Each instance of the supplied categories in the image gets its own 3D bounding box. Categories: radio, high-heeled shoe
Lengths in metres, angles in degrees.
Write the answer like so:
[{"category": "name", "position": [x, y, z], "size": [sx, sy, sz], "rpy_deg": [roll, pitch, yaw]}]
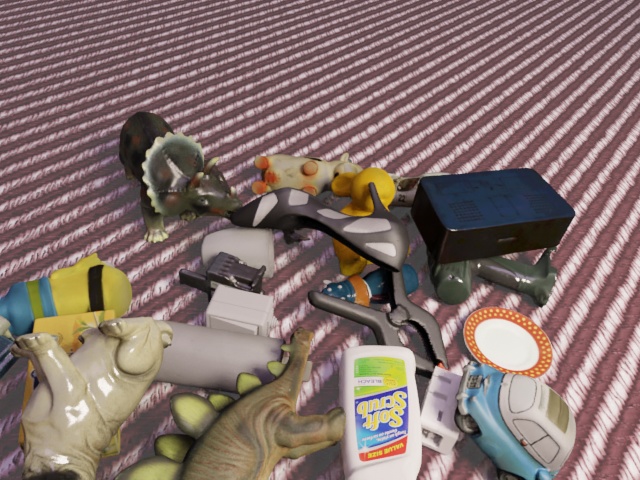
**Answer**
[{"category": "radio", "position": [0.267, -0.044, 0.852], "size": [0.230, 0.073, 0.131], "rpy_deg": [-6, 46, -17]}, {"category": "high-heeled shoe", "position": [-0.002, -0.002, 0.766], "size": [0.249, 0.086, 0.145], "rpy_deg": [-12, 68, 7]}]

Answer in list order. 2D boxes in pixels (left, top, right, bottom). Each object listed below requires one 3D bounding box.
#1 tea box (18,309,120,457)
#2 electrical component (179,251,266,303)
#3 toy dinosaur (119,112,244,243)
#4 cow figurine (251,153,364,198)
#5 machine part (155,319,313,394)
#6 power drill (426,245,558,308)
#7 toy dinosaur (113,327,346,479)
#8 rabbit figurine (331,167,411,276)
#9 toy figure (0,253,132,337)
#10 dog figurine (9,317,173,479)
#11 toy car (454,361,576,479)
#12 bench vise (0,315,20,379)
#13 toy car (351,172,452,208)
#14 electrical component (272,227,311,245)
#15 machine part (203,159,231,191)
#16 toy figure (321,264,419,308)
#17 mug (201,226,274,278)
[{"category": "tea box", "position": [-0.290, 0.171, 0.639], "size": [0.098, 0.068, 0.170], "rpy_deg": [-6, 45, -17]}, {"category": "electrical component", "position": [-0.141, 0.060, 0.785], "size": [0.119, 0.074, 0.048], "rpy_deg": [15, 42, 12]}, {"category": "toy dinosaur", "position": [-0.274, -0.141, 0.900], "size": [0.131, 0.192, 0.405], "rpy_deg": [-18, 49, -29]}, {"category": "cow figurine", "position": [-0.013, -0.116, 0.986], "size": [0.195, 0.085, 0.127], "rpy_deg": [6, 15, 15]}, {"category": "machine part", "position": [-0.132, 0.151, 0.681], "size": [0.243, 0.079, 0.079], "rpy_deg": [9, 42, -1]}, {"category": "power drill", "position": [0.278, 0.023, 0.888], "size": [0.207, 0.085, 0.232], "rpy_deg": [18, 40, 5]}, {"category": "toy dinosaur", "position": [-0.101, 0.275, 0.519], "size": [0.199, 0.105, 0.471], "rpy_deg": [16, 52, 7]}, {"category": "rabbit figurine", "position": [0.082, -0.050, 0.869], "size": [0.122, 0.173, 0.162], "rpy_deg": [-4, 47, -8]}, {"category": "toy figure", "position": [-0.346, 0.086, 0.718], "size": [0.180, 0.082, 0.089], "rpy_deg": [-15, 58, -30]}, {"category": "dog figurine", "position": [-0.218, 0.181, 0.540], "size": [0.172, 0.121, 0.190], "rpy_deg": [-10, 80, -24]}, {"category": "toy car", "position": [0.235, 0.207, 0.619], "size": [0.161, 0.103, 0.109], "rpy_deg": [50, 41, -10]}, {"category": "bench vise", "position": [-0.403, 0.186, 0.566], "size": [0.224, 0.128, 0.240], "rpy_deg": [18, 50, 14]}, {"category": "toy car", "position": [0.151, -0.088, 0.975], "size": [0.202, 0.056, 0.073], "rpy_deg": [5, 37, 30]}, {"category": "electrical component", "position": [-0.038, -0.031, 0.927], "size": [0.078, 0.045, 0.102], "rpy_deg": [-1, 30, 34]}, {"category": "machine part", "position": [-0.187, -0.101, 0.964], "size": [0.039, 0.084, 0.139], "rpy_deg": [-33, 42, -5]}, {"category": "toy figure", "position": [0.074, 0.076, 0.811], "size": [0.154, 0.057, 0.064], "rpy_deg": [-14, 10, -17]}, {"category": "mug", "position": [-0.128, 0.010, 0.839], "size": [0.107, 0.080, 0.110], "rpy_deg": [-2, 42, -1]}]
